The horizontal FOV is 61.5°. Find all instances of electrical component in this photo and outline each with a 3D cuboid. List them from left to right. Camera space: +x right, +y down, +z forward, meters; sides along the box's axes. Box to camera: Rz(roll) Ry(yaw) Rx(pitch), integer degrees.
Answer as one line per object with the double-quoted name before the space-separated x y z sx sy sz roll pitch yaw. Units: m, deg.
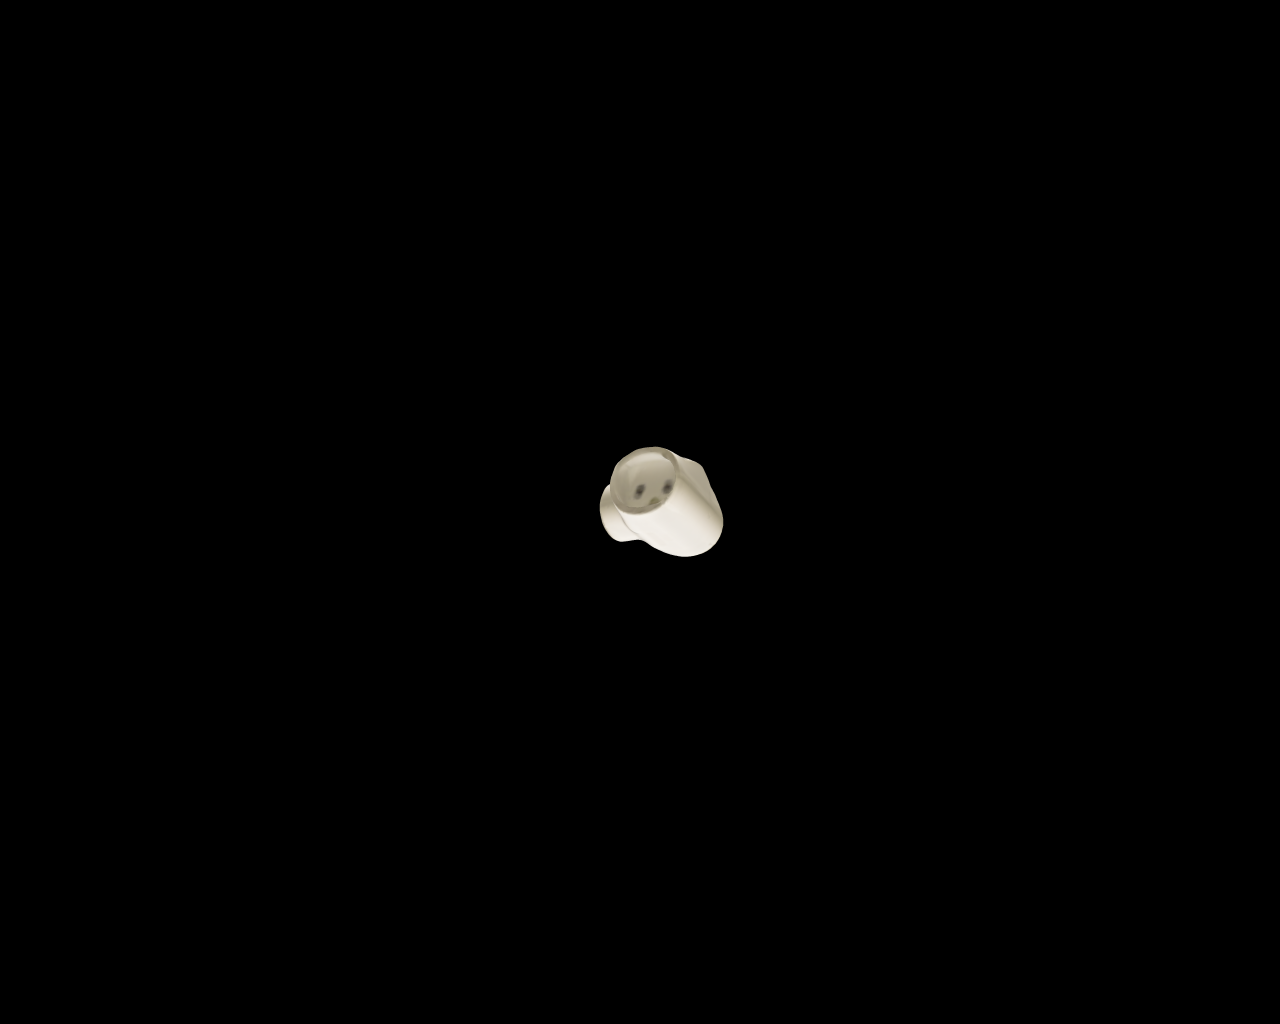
"electrical component" 0.001 -0.003 0.650 0.079 0.043 0.077 -9 -24 22
